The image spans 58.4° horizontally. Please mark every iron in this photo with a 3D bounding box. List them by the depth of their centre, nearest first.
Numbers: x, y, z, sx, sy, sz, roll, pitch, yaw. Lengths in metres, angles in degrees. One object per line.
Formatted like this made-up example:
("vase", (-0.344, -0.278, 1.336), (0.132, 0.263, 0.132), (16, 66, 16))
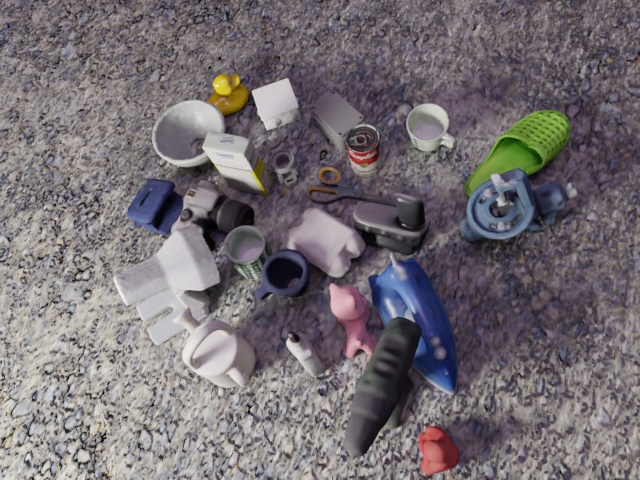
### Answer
("iron", (0.178, 0.142, 1.007), (0.118, 0.142, 0.258), (-25, 65, -2))

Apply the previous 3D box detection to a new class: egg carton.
("egg carton", (0.010, 0.004, 1.135), (0.150, 0.069, 0.107), (32, 75, 20))

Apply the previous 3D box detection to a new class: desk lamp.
("desk lamp", (-0.273, 0.084, 1.064), (0.203, 0.214, 0.117), (-33, 65, -6))

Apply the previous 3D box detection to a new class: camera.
("camera", (-0.215, -0.046, 1.175), (0.136, 0.101, 0.143), (17, 70, 16))

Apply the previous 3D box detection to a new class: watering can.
("watering can", (-0.193, 0.192, 1.014), (0.172, 0.194, 0.101), (19, 70, 17))

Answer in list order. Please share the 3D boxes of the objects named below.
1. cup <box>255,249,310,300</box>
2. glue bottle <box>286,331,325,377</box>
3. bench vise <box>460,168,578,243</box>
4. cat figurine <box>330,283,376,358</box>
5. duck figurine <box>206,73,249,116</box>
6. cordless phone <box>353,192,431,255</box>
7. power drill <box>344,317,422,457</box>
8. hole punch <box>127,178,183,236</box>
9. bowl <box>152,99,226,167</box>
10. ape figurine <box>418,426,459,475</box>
("cup", (-0.068, 0.084, 1.097), (0.118, 0.095, 0.091), (-40, 66, -9))
("glue bottle", (-0.033, 0.189, 1.002), (0.037, 0.173, 0.078), (-37, 66, -8))
("bench vise", (0.358, -0.085, 1.036), (0.207, 0.220, 0.121), (-32, 65, -5))
("cat figurine", (0.058, 0.140, 1.040), (0.067, 0.118, 0.127), (-15, 65, 2))
("duck figurine", (-0.220, -0.341, 1.315), (0.104, 0.086, 0.077), (-33, 65, -6))
("cordless phone", (0.133, -0.055, 1.077), (0.147, 0.185, 0.094), (12, 69, 14))
("power drill", (0.105, 0.247, 0.934), (0.075, 0.209, 0.230), (18, 70, 16))
("hole punch", (-0.355, -0.077, 1.216), (0.101, 0.091, 0.109), (22, 71, 18))
("bowl", (-0.282, -0.226, 1.280), (0.167, 0.075, 0.167), (-3, 66, 8))
("ape figurine", (0.191, 0.348, 0.941), (0.076, 0.092, 0.078), (26, 73, 19))
